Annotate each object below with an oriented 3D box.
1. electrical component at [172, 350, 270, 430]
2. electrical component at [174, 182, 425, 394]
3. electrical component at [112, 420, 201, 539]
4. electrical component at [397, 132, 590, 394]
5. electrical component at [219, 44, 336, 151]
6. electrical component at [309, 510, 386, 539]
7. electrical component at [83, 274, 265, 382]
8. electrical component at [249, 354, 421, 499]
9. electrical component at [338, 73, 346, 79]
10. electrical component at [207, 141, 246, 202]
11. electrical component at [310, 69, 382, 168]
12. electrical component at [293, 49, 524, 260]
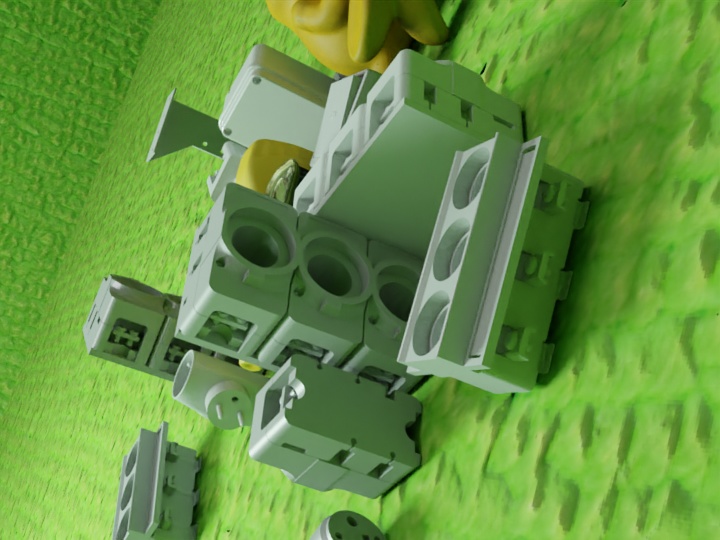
[{"bbox_3d":[-0.110,0.106,0.888,0.044,0.077,0.079,-62,21,13],"label":"electrical component"},{"bbox_3d":[-0.029,0.016,0.673,0.061,0.150,0.089,-50,27,42],"label":"electrical component"},{"bbox_3d":[-0.186,0.212,0.989,0.078,0.063,0.121,-55,24,30],"label":"electrical component"},{"bbox_3d":[0.072,0.000,0.564,0.079,0.063,0.121,-18,53,64],"label":"electrical component"},{"bbox_3d":[-0.063,-0.141,0.974,0.078,0.113,0.057,-54,21,32],"label":"electrical component"},{"bbox_3d":[-0.014,0.174,0.627,0.055,0.045,0.045,-56,23,26],"label":"electrical component"},{"bbox_3d":[-0.163,0.059,0.963,0.061,0.150,0.089,-67,20,4],"label":"electrical component"},{"bbox_3d":[-0.016,0.097,0.645,0.055,0.089,0.050,-48,28,43],"label":"electrical component"},{"bbox_3d":[-0.003,-0.186,0.973,0.040,0.040,0.078,-66,20,3],"label":"electrical component"},{"bbox_3d":[-0.093,-0.076,1.015,0.050,0.089,0.055,-62,21,15],"label":"electrical component"},{"bbox_3d":[-0.001,-0.105,0.856,0.062,0.061,0.096,4,73,69],"label":"electrical component"},{"bbox_3d":[0.027,-0.061,0.700,0.150,0.089,0.061,-48,28,42],"label":"electrical component"}]
